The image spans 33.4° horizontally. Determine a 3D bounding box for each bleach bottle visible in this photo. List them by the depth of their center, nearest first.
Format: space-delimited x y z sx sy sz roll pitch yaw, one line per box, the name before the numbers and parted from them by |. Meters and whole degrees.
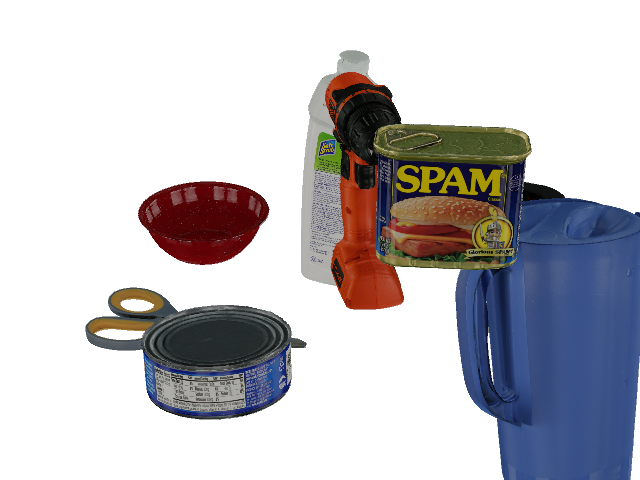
bleach bottle | 0.034 -0.072 1.105 0.102 0.251 0.068 9 31 7

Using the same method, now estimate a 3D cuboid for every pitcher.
pitcher | 0.192 0.095 0.876 0.149 0.243 0.145 -1 17 11

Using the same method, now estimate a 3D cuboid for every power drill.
power drill | 0.041 -0.040 0.912 0.057 0.188 0.184 -3 21 -5

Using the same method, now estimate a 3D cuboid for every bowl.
bowl | -0.145 -0.015 1.331 0.162 0.055 0.162 1 29 -1

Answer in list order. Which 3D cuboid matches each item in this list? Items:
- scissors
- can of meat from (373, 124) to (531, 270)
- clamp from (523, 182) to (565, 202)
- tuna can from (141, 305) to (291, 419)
scissors | -0.119 0.075 1.010 0.201 0.016 0.096 -1 33 -9
can of meat | 0.086 -0.029 0.716 0.102 0.084 0.057 3 25 5
clamp | 0.234 -0.018 1.055 0.120 0.039 0.171 -8 34 -14
tuna can | -0.059 0.069 0.614 0.086 0.034 0.086 -2 19 0
